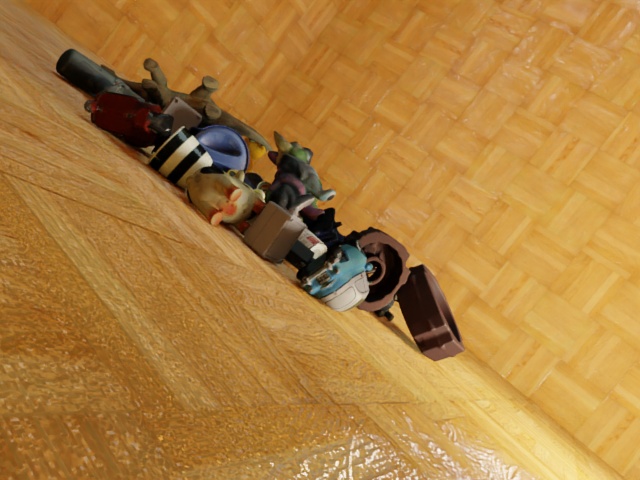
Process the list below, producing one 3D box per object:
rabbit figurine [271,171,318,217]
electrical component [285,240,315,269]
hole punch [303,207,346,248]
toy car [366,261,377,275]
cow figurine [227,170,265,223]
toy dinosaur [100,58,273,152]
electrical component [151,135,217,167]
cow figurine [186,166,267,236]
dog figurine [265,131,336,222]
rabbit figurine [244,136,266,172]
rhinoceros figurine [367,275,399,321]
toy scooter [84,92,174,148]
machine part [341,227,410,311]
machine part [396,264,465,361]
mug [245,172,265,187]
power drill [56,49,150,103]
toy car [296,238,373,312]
[{"bbox_3d":[-0.049,-0.102,1.347,0.170,0.121,0.158,51,-18,47],"label":"rabbit figurine"},{"bbox_3d":[-0.048,0.030,0.992,0.102,0.045,0.078,41,-25,-1],"label":"electrical component"},{"bbox_3d":[-0.003,-0.004,1.237,0.116,0.142,0.092,-76,147,-65],"label":"hole punch"},{"bbox_3d":[0.076,0.055,1.205,0.202,0.053,0.089,1,5,-26],"label":"toy car"},{"bbox_3d":[-0.131,-0.056,1.044,0.167,0.068,0.098,41,-13,18],"label":"cow figurine"},{"bbox_3d":[-0.308,-0.314,1.327,0.471,0.105,0.198,20,-24,-21],"label":"toy dinosaur"},{"bbox_3d":[-0.249,-0.144,1.052,0.115,0.058,0.134,41,4,10],"label":"electrical component"},{"bbox_3d":[-0.154,-0.072,0.902,0.127,0.085,0.194,43,8,20],"label":"cow figurine"},{"bbox_3d":[-0.077,-0.138,1.202,0.219,0.191,0.108,56,-31,24],"label":"dog figurine"},{"bbox_3d":[-0.211,-0.223,1.521,0.122,0.173,0.162,33,9,-21],"label":"rabbit figurine"},{"bbox_3d":[0.134,0.129,1.297,0.112,0.073,0.190,42,5,36],"label":"rhinoceros figurine"},{"bbox_3d":[-0.320,-0.201,0.901,0.135,0.075,0.184,11,1,-19],"label":"toy scooter"},{"bbox_3d":[0.102,0.059,1.130,0.179,0.179,0.056,37,3,-29],"label":"machine part"},{"bbox_3d":[0.252,0.171,1.249,0.200,0.087,0.201,39,28,-58],"label":"machine part"},{"bbox_3d":[-0.179,-0.124,1.414,0.110,0.081,0.107,36,-9,25],"label":"mug"},{"bbox_3d":[-0.416,-0.294,1.113,0.231,0.086,0.207,35,9,-48],"label":"power drill"},{"bbox_3d":[0.035,0.066,0.895,0.103,0.109,0.161,56,14,5],"label":"toy car"}]
